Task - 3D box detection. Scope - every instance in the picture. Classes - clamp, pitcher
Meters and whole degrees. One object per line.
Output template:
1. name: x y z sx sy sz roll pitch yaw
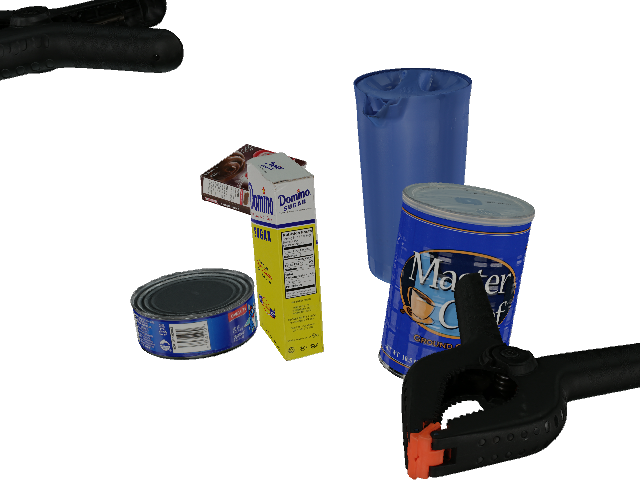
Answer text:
1. clamp: -0.167 -0.126 0.653 0.171 0.039 0.120 -2 22 -3
2. clamp: 0.105 0.078 0.639 0.165 0.036 0.209 21 31 39
3. pitcher: 0.115 -0.078 1.252 0.149 0.243 0.145 -5 23 -6

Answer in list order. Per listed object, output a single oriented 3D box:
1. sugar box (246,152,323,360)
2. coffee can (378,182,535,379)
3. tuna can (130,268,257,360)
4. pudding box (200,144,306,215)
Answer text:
1. sugar box: -0.034 0.014 1.005 0.048 0.176 0.093 -12 21 -16
2. coffee can: 0.106 0.034 0.841 0.103 0.140 0.103 7 16 -2
3. tuna can: -0.087 0.050 0.741 0.086 0.034 0.086 -5 20 2
4. pudding box: -0.083 -0.075 1.329 0.090 0.039 0.113 17 35 23
